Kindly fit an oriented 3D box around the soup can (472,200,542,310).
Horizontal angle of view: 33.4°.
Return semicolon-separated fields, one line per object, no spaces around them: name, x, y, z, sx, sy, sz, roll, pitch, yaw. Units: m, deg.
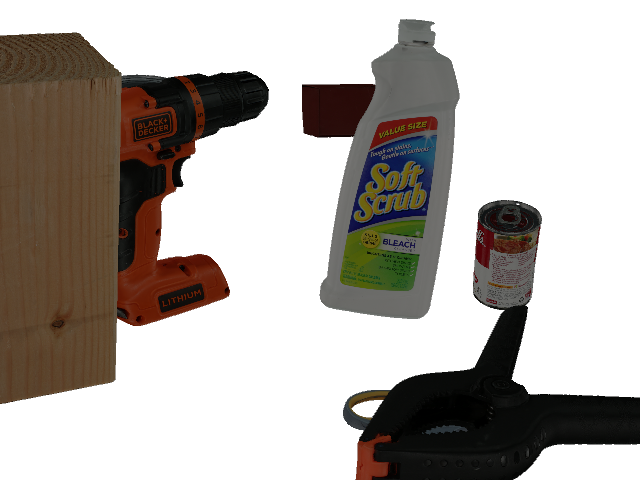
soup can;0.203;0.016;1.165;0.068;0.102;0.068;-1;33;0

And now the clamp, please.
clamp;0.102;0.095;0.630;0.209;0.036;0.165;-11;25;-27

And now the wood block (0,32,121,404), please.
wood block;-0.179;-0.014;0.654;0.090;0.206;0.090;-8;30;-28

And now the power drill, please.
power drill;-0.118;-0.037;0.855;0.184;0.188;0.057;-17;26;-32

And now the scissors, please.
scissors;0.118;0.163;0.883;0.201;0.016;0.096;8;40;0

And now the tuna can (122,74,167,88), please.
tuna can;-0.175;-0.136;1.064;0.086;0.034;0.086;5;26;-3

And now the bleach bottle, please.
bleach bottle;0.061;-0.062;0.917;0.102;0.251;0.068;7;16;8

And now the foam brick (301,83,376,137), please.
foam brick;0.025;-0.134;1.097;0.078;0.051;0.053;-3;13;-18
